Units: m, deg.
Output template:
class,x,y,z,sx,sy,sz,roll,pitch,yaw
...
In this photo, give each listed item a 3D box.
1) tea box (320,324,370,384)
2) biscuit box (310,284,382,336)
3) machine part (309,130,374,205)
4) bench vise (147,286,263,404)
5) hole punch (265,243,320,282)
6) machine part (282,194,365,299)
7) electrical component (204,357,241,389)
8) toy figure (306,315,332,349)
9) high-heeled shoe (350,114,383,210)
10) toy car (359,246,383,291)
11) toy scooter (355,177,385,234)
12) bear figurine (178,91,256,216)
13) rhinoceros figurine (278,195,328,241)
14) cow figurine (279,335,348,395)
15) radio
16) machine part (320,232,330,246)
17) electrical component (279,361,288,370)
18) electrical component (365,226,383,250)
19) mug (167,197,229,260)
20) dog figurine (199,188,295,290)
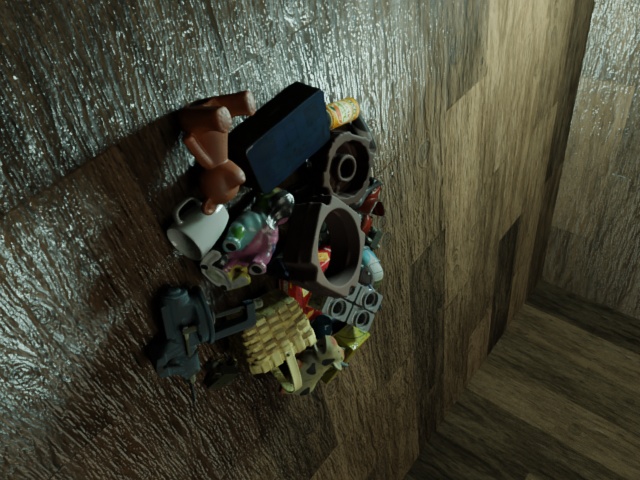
class,x,y,z,sx,sy,sz,roll,pitch,yaw
tea box,0.054,0.308,1.478,0.098,0.068,0.169,-30,157,-53
biscuit box,0.070,0.202,1.498,0.203,0.059,0.062,-27,140,0
machine part,0.050,-0.164,1.230,0.179,0.056,0.179,-18,116,-41
bench vise,-0.225,0.182,1.087,0.240,0.129,0.223,-16,106,-27
hole punch,-0.068,0.042,1.235,0.142,0.116,0.092,-11,106,-55
machine part,0.011,0.017,1.182,0.200,0.087,0.201,31,66,-51
electrical component,-0.229,0.309,1.258,0.078,0.045,0.102,-44,150,22
toy figure,-0.007,0.268,1.414,0.058,0.064,0.154,-78,-176,-62
high-heeled shoe,0.070,-0.192,1.336,0.145,0.086,0.248,-24,118,-5
toy car,0.127,0.104,1.555,0.109,0.103,0.161,-9,117,-51
toy scooter,0.125,-0.071,1.463,0.184,0.075,0.135,-62,149,-11
bear figurine,-0.170,-0.146,0.938,0.120,0.132,0.195,-47,131,-50
rhinoceros figurine,-0.024,-0.058,1.273,0.190,0.073,0.112,6,95,-53
cow figurine,-0.014,0.318,1.360,0.127,0.086,0.194,18,121,-22
radio,-0.080,-0.205,1.091,0.229,0.073,0.130,-44,143,-25
machine part,-0.003,-0.004,1.363,0.139,0.039,0.084,-38,147,-37
electrical component,-0.065,0.311,1.468,0.115,0.058,0.134,-11,120,-53
electrical component,0.163,-0.006,1.602,0.094,0.021,0.063,32,84,-56
mug,-0.228,-0.035,1.004,0.107,0.081,0.109,-53,131,-35
dog figurine,-0.139,-0.018,1.105,0.108,0.191,0.219,43,43,-19
